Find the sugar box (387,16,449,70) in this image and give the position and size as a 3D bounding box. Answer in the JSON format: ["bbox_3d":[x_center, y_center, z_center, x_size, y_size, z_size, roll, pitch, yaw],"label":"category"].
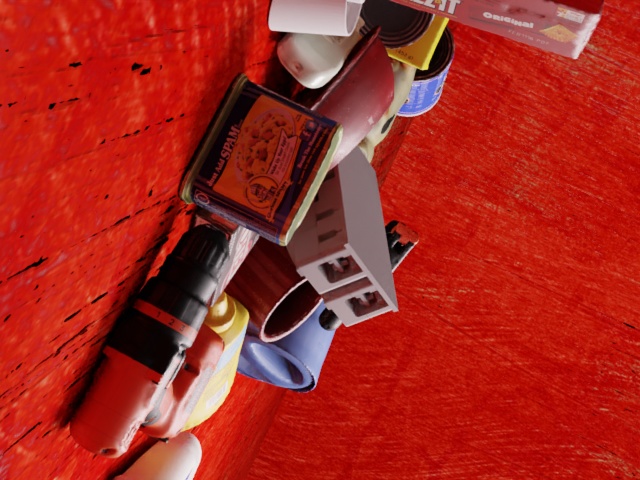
[{"bbox_3d":[0.109,-0.281,1.148,0.176,0.093,0.048,-66,174,13],"label":"sugar box"}]

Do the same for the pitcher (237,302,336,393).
[{"bbox_3d":[-0.025,0.045,1.271,0.149,0.145,0.242,-25,-145,55],"label":"pitcher"}]

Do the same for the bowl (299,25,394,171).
[{"bbox_3d":[0.014,-0.111,0.934,0.162,0.055,0.162,-46,-172,9],"label":"bowl"}]

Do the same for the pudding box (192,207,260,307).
[{"bbox_3d":[-0.076,-0.010,0.895,0.090,0.039,0.114,-59,173,-37],"label":"pudding box"}]

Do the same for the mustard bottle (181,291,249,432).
[{"bbox_3d":[-0.109,0.103,1.008,0.096,0.058,0.192,-43,164,-34],"label":"mustard bottle"}]

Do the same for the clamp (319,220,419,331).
[{"bbox_3d":[0.060,0.021,1.178,0.172,0.039,0.120,-45,-159,45],"label":"clamp"}]

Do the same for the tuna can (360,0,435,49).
[{"bbox_3d":[0.072,-0.233,1.043,0.033,0.086,0.086,-59,173,-63],"label":"tuna can"}]

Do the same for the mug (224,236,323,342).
[{"bbox_3d":[-0.041,0.034,1.058,0.117,0.081,0.093,-33,155,-29],"label":"mug"}]

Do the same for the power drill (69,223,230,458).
[{"bbox_3d":[-0.120,0.085,0.837,0.184,0.057,0.187,-59,171,-11],"label":"power drill"}]

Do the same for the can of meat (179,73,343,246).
[{"bbox_3d":[-0.041,-0.056,0.774,0.102,0.084,0.057,-64,175,-8],"label":"can of meat"}]

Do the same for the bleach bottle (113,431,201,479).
[{"bbox_3d":[-0.171,0.258,1.140,0.250,0.068,0.103,-52,167,-78],"label":"bleach bottle"}]

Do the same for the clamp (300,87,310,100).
[{"bbox_3d":[0.001,-0.095,1.148,0.164,0.036,0.210,-29,152,-49],"label":"clamp"}]

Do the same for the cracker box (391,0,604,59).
[{"bbox_3d":[0.147,-0.257,0.790,0.072,0.164,0.213,93,17,-68],"label":"cracker box"}]

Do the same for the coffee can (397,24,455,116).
[{"bbox_3d":[0.126,-0.241,1.472,0.103,0.103,0.140,-63,175,-11],"label":"coffee can"}]
